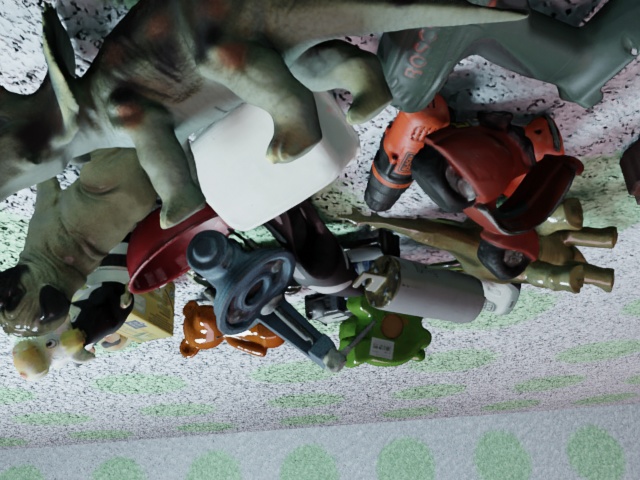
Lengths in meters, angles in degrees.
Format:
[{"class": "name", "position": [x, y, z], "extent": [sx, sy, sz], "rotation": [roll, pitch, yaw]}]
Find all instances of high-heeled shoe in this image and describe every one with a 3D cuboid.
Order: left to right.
[{"class": "high-heeled shoe", "position": [-0.001, -0.002, 0.671], "extent": [0.248, 0.086, 0.145], "rotation": [35, 157, -23]}]

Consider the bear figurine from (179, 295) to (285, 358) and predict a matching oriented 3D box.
[{"class": "bear figurine", "position": [-0.155, 0.136, 0.927], "extent": [0.196, 0.120, 0.131], "rotation": [1, 149, 2]}]

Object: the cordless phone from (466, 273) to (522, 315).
[{"class": "cordless phone", "position": [0.226, 0.084, 0.885], "extent": [0.184, 0.089, 0.146], "rotation": [-13, 153, 3]}]

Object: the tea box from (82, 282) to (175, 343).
[{"class": "tea box", "position": [-0.292, 0.087, 0.826], "extent": [0.068, 0.098, 0.169], "rotation": [-10, 151, 10]}]

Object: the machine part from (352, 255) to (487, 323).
[{"class": "machine part", "position": [0.152, 0.072, 0.769], "extent": [0.243, 0.079, 0.079], "rotation": [15, 147, -31]}]

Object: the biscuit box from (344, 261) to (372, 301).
[{"class": "biscuit box", "position": [0.111, 0.097, 0.943], "extent": [0.059, 0.063, 0.202], "rotation": [-18, 150, 24]}]

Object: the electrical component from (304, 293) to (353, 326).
[{"class": "electrical component", "position": [0.037, 0.120, 0.994], "extent": [0.119, 0.048, 0.074], "rotation": [-22, 148, 30]}]

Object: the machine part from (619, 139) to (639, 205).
[{"class": "machine part", "position": [0.443, -0.100, 0.614], "extent": [0.179, 0.056, 0.179], "rotation": [-4, 154, -2]}]

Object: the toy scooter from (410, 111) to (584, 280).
[{"class": "toy scooter", "position": [0.179, -0.057, 0.511], "extent": [0.135, 0.075, 0.183], "rotation": [-43, 116, 4]}]

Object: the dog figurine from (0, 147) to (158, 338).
[{"class": "dog figurine", "position": [-0.244, 0.002, 0.563], "extent": [0.172, 0.190, 0.121], "rotation": [-18, 150, 22]}]

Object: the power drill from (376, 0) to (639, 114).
[{"class": "power drill", "position": [0.154, -0.173, 0.400], "extent": [0.207, 0.086, 0.232], "rotation": [1, 154, -18]}]

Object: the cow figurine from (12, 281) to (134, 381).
[{"class": "cow figurine", "position": [-0.276, 0.102, 0.627], "extent": [0.098, 0.167, 0.068], "rotation": [-19, 107, 7]}]

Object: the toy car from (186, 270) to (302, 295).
[{"class": "toy car", "position": [-0.104, 0.047, 0.814], "extent": [0.202, 0.056, 0.073], "rotation": [-1, 153, 9]}]

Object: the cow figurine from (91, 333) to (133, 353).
[{"class": "cow figurine", "position": [-0.371, 0.118, 0.867], "extent": [0.085, 0.127, 0.194], "rotation": [-30, 135, -5]}]

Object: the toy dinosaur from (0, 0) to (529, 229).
[{"class": "toy dinosaur", "position": [-0.083, -0.130, 0.390], "extent": [0.405, 0.192, 0.131], "rotation": [-28, -169, 12]}]

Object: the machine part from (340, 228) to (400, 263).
[{"class": "machine part", "position": [0.049, 0.015, 0.791], "extent": [0.139, 0.039, 0.084], "rotation": [-9, 150, 33]}]

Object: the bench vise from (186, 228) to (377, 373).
[{"class": "bench vise", "position": [-0.060, 0.080, 0.649], "extent": [0.129, 0.241, 0.223], "rotation": [-45, 155, -18]}]

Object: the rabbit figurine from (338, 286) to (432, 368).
[{"class": "rabbit figurine", "position": [0.095, 0.140, 0.860], "extent": [0.159, 0.121, 0.170], "rotation": [4, 169, -15]}]

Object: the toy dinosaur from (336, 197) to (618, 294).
[{"class": "toy dinosaur", "position": [0.228, 0.010, 0.671], "extent": [0.199, 0.105, 0.471], "rotation": [-1, 168, 45]}]
